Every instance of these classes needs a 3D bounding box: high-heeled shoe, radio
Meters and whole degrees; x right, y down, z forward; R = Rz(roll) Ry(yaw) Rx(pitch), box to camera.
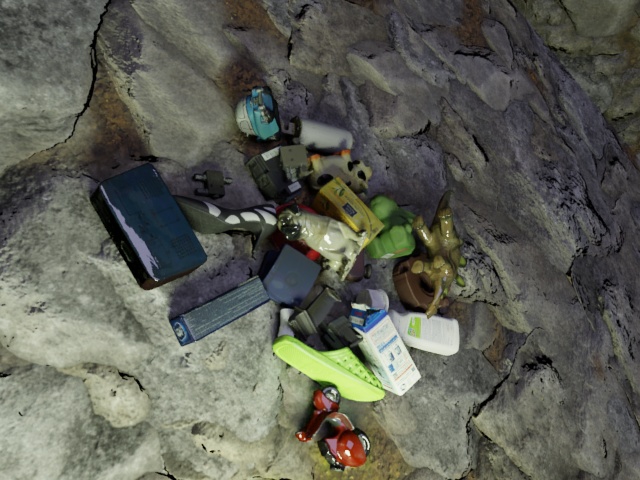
[{"bbox_3d":[-0.198,-0.071,1.171,0.248,0.086,0.145,34,49,-27],"label":"high-heeled shoe"},{"bbox_3d":[-0.334,-0.024,1.046,0.131,0.073,0.229,-30,88,-42],"label":"radio"}]

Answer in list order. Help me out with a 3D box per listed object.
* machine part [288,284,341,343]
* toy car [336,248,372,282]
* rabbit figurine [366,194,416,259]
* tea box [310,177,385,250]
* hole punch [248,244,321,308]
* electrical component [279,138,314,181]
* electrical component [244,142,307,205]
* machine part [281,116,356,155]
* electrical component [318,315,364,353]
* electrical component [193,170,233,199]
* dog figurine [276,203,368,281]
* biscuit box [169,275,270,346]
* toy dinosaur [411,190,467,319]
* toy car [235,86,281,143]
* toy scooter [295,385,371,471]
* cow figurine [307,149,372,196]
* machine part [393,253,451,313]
[{"bbox_3d":[-0.012,0.155,1.182,0.139,0.039,0.084,-43,117,-32],"label":"machine part"},{"bbox_3d":[0.084,0.012,1.368,0.089,0.053,0.202,6,63,-13],"label":"toy car"},{"bbox_3d":[0.198,-0.046,1.440,0.159,0.121,0.170,2,66,-44],"label":"rabbit figurine"},{"bbox_3d":[0.064,-0.058,1.309,0.170,0.098,0.068,45,60,8],"label":"tea box"},{"bbox_3d":[-0.072,0.081,1.193,0.142,0.092,0.116,35,56,-25],"label":"hole punch"},{"bbox_3d":[-0.058,-0.192,1.284,0.078,0.045,0.102,-16,75,-13],"label":"electrical component"},{"bbox_3d":[-0.100,-0.156,1.299,0.115,0.058,0.134,-32,91,-41],"label":"electrical component"},{"bbox_3d":[0.000,-0.271,1.418,0.243,0.079,0.079,6,66,-37],"label":"machine part"},{"bbox_3d":[0.035,0.209,1.222,0.048,0.074,0.119,-22,57,-39],"label":"electrical component"},{"bbox_3d":[-0.236,-0.122,1.200,0.094,0.021,0.063,2,69,-38],"label":"electrical component"},{"bbox_3d":[-0.001,-0.007,1.222,0.191,0.172,0.121,27,69,10],"label":"dog figurine"},{"bbox_3d":[-0.199,0.141,1.081,0.202,0.059,0.063,-25,88,-43],"label":"biscuit box"},{"bbox_3d":[0.324,0.008,1.426,0.198,0.105,0.471,53,43,-42],"label":"toy dinosaur"},{"bbox_3d":[-0.152,-0.296,1.288,0.103,0.161,0.109,-9,79,6],"label":"toy car"},{"bbox_3d":[0.020,0.407,1.119,0.135,0.075,0.184,-27,84,-42],"label":"toy scooter"},{"bbox_3d":[0.055,-0.168,1.401,0.195,0.086,0.127,-13,96,-32],"label":"cow figurine"},{"bbox_3d":[0.281,0.120,1.469,0.179,0.056,0.179,16,60,-31],"label":"machine part"}]
